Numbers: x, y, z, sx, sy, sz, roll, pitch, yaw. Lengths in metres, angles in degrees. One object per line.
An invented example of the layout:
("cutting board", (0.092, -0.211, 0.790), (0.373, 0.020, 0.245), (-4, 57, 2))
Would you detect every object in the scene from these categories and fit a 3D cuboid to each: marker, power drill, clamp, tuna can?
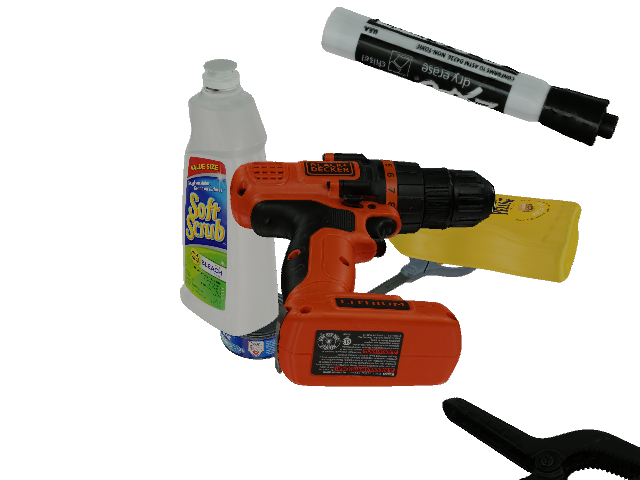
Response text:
("marker", (0.059, -0.065, 0.424), (0.121, 0.020, 0.020), (22, 5, 13))
("power drill", (0.036, 0.011, 0.680), (0.184, 0.057, 0.187), (-1, 35, -5))
("clamp", (0.183, 0.202, 0.884), (0.210, 0.036, 0.164), (3, 39, 23))
("tuna can", (-0.070, 0.094, 1.194), (0.086, 0.034, 0.086), (1, 36, -1))

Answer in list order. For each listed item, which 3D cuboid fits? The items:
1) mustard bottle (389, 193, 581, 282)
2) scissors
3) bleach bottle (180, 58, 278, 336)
("mustard bottle", (0.122, -0.012, 0.918), (0.192, 0.058, 0.096), (8, 29, 18))
("scissors", (0.094, 0.024, 1.205), (0.201, 0.016, 0.096), (-12, 41, -34))
("bleach bottle", (-0.087, -0.042, 0.955), (0.067, 0.251, 0.103), (-25, 39, -34))
